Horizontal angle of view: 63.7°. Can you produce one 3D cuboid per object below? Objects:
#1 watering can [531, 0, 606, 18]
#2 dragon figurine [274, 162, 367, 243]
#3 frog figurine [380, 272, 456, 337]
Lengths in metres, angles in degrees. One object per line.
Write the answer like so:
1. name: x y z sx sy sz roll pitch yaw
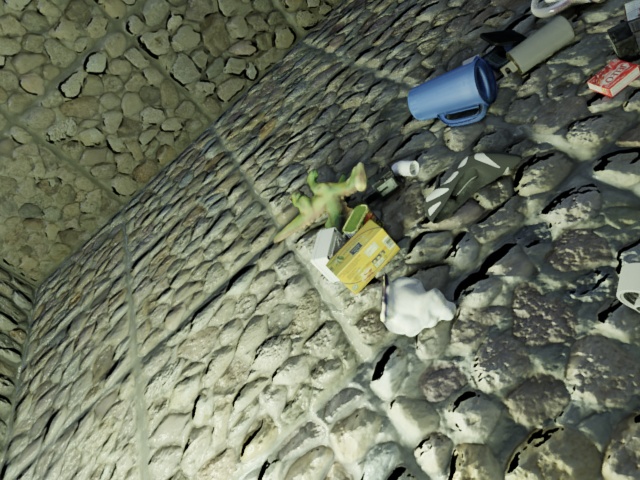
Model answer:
1. watering can: 0.770 -0.783 1.515 0.351 0.102 0.226 -52 36 -12
2. dragon figurine: 0.005 -0.078 1.549 0.405 0.121 0.248 -52 32 19
3. frog figurine: 0.214 0.145 1.132 0.159 0.120 0.141 6 39 5
